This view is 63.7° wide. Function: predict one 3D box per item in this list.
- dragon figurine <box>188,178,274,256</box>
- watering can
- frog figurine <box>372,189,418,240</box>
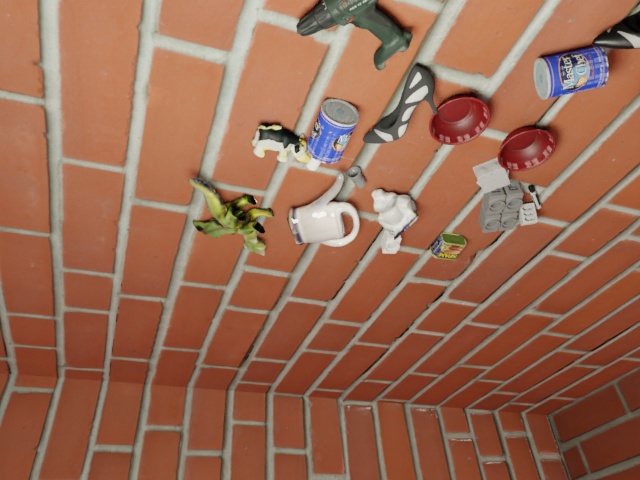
[{"bbox_3d":[-0.304,-0.059,1.617,0.240,0.125,0.405,-25,137,36],"label":"dragon figurine"},{"bbox_3d":[0.005,-0.081,1.607,0.224,0.106,0.340,-9,142,6],"label":"watering can"},{"bbox_3d":[0.226,-0.101,1.634,0.159,0.125,0.135,44,140,0],"label":"frog figurine"}]
